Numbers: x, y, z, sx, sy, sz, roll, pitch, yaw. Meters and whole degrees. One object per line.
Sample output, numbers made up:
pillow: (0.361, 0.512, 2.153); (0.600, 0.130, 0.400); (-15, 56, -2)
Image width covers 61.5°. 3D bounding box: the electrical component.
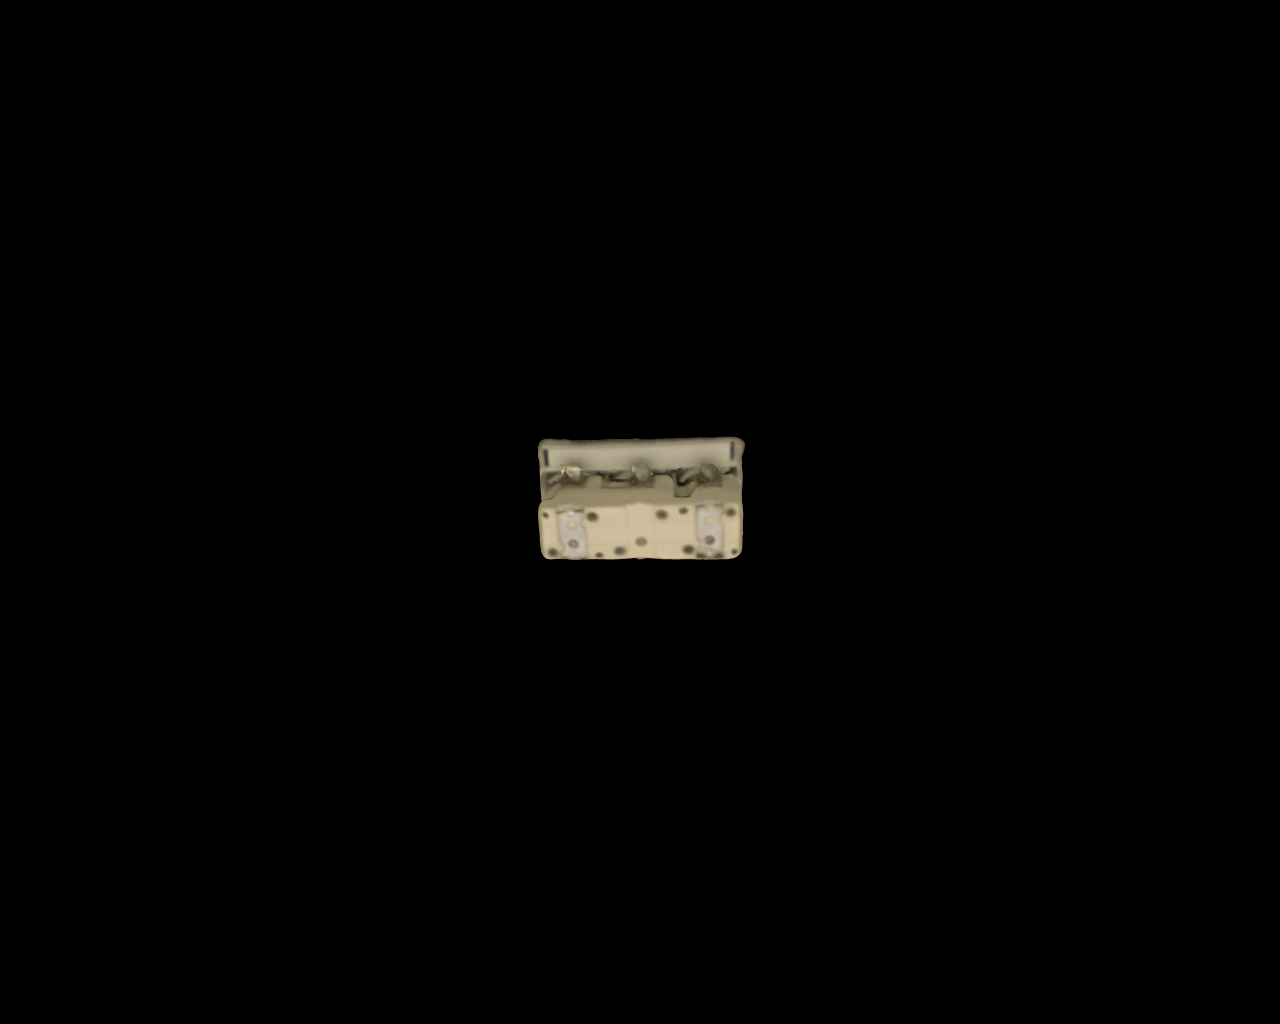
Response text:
electrical component: (0.001, -0.003, 0.650); (0.121, 0.078, 0.063); (0, 32, 0)
